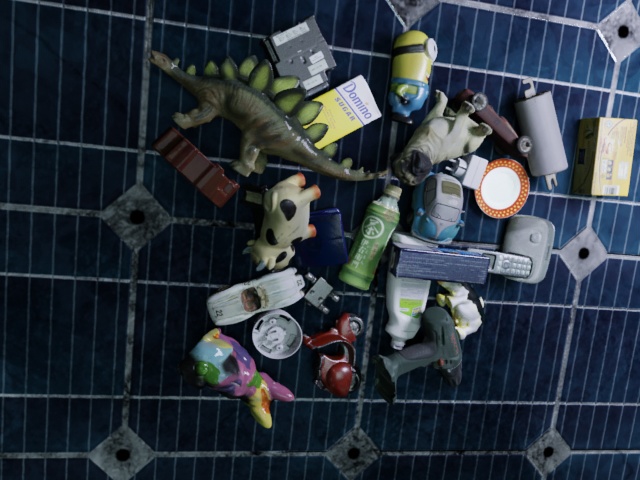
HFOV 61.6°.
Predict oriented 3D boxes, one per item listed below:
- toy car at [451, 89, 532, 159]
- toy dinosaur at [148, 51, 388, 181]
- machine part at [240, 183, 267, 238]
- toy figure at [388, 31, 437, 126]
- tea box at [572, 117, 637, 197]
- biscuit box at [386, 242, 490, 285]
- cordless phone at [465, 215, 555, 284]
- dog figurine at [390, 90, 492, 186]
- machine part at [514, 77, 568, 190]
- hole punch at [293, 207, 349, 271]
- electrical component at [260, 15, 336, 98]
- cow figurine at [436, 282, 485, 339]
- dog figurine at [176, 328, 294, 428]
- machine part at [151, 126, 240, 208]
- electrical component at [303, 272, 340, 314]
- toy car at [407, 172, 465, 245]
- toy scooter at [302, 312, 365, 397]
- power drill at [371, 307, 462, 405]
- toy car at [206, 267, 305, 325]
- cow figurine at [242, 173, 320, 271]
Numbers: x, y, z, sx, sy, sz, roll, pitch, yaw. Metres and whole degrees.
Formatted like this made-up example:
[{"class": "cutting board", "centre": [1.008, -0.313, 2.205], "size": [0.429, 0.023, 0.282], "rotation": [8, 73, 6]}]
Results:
[{"class": "toy car", "centre": [0.360, -0.240, 1.115], "size": [0.202, 0.089, 0.053], "rotation": [36, 84, -15]}, {"class": "toy dinosaur", "centre": [-0.099, -0.213, 0.993], "size": [0.471, 0.105, 0.198], "rotation": [34, 109, -13]}, {"class": "machine part", "centre": [-0.118, -0.045, 1.066], "size": [0.039, 0.084, 0.138], "rotation": [-28, 117, -43]}, {"class": "toy figure", "centre": [0.177, -0.323, 1.071], "size": [0.089, 0.082, 0.180], "rotation": [12, 99, -14]}, {"class": "tea box", "centre": [0.629, -0.183, 1.190], "size": [0.098, 0.068, 0.169], "rotation": [2, 97, -13]}, {"class": "biscuit box", "centre": [0.240, 0.049, 1.086], "size": [0.203, 0.059, 0.062], "rotation": [7, 101, -14]}, {"class": "cordless phone", "centre": [0.405, 0.012, 1.172], "size": [0.184, 0.089, 0.146], "rotation": [8, 98, -8]}, {"class": "dog figurine", "centre": [0.237, -0.177, 1.087], "size": [0.172, 0.121, 0.190], "rotation": [32, 96, -38]}, {"class": "machine part", "centre": [0.472, -0.226, 1.148], "size": [0.079, 0.079, 0.243], "rotation": [-20, 101, -8]}, {"class": "hole punch", "centre": [-0.002, -0.003, 1.085], "size": [0.116, 0.092, 0.142], "rotation": [-11, 105, -6]}, {"class": "electrical component", "centre": [-0.038, -0.344, 1.036], "size": [0.115, 0.058, 0.134], "rotation": [-26, 104, -5]}, {"class": "cow figurine", "centre": [0.310, 0.123, 1.176], "size": [0.098, 0.068, 0.167], "rotation": [-22, 106, -13]}, {"class": "dog figurine", "centre": [-0.159, 0.277, 1.057], "size": [0.219, 0.191, 0.108], "rotation": [38, 84, 1]}, {"class": "machine part", "centre": [-0.226, -0.132, 0.977], "size": [0.179, 0.179, 0.056], "rotation": [43, 86, -15]}, {"class": "electrical component", "centre": [-0.005, 0.111, 1.134], "size": [0.094, 0.021, 0.063], "rotation": [41, 90, -15]}, {"class": "toy car", "centre": [0.247, -0.077, 1.093], "size": [0.109, 0.103, 0.161], "rotation": [16, 67, -12]}, {"class": "toy scooter", "centre": [0.021, 0.242, 1.127], "size": [0.135, 0.075, 0.183], "rotation": [2, 97, -25]}, {"class": "power drill", "centre": [0.216, 0.267, 1.144], "size": [0.207, 0.086, 0.231], "rotation": [-20, 121, -16]}, {"class": "toy car", "centre": [-0.129, 0.114, 1.092], "size": [0.202, 0.056, 0.073], "rotation": [-18, 102, -8]}, {"class": "cow figurine", "centre": [-0.075, -0.020, 0.998], "size": [0.127, 0.086, 0.194], "rotation": [-20, 141, -28]}]
